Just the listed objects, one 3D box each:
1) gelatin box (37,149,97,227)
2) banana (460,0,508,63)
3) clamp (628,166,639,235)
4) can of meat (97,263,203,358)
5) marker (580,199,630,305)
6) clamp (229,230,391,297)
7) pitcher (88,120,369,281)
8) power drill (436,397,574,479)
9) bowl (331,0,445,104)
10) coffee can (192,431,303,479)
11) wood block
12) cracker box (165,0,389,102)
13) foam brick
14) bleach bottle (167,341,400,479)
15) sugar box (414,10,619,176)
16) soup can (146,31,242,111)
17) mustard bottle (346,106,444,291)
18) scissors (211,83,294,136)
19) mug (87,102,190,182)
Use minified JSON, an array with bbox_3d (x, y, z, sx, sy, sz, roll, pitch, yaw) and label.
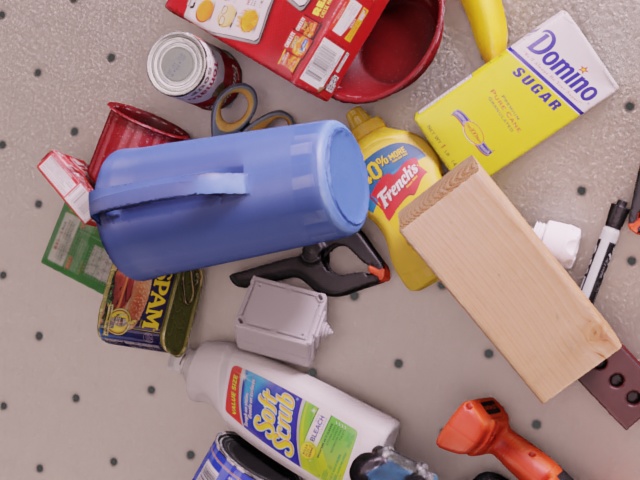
[{"bbox_3d":[-0.252,-0.053,1.142,0.030,0.073,0.089,-44,76,6],"label":"gelatin box"},{"bbox_3d":[0.133,-0.262,1.071,0.198,0.037,0.070,49,122,13],"label":"banana"},{"bbox_3d":[0.364,-0.090,0.999,0.210,0.036,0.165,-40,70,16],"label":"clamp"},{"bbox_3d":[-0.179,0.066,1.119,0.084,0.057,0.102,6,72,20],"label":"can of meat"},{"bbox_3d":[0.272,0.019,1.034,0.020,0.020,0.121,21,95,15],"label":"marker"},{"bbox_3d":[-0.007,0.001,1.106,0.172,0.039,0.120,9,95,17],"label":"clamp"},{"bbox_3d":[-0.086,-0.041,1.001,0.243,0.149,0.145,-9,126,25],"label":"pitcher"},{"bbox_3d":[0.199,0.224,0.978,0.188,0.184,0.057,39,99,23],"label":"power drill"},{"bbox_3d":[0.064,-0.205,1.063,0.162,0.055,0.162,-10,73,33],"label":"bowl"},{"bbox_3d":[-0.095,0.283,1.093,0.103,0.102,0.140,32,98,14],"label":"coffee can"},{"bbox_3d":[0.171,0.033,0.979,0.091,0.090,0.206,-39,98,11],"label":"wood block"},{"bbox_3d":[-0.035,-0.256,1.066,0.214,0.072,0.164,36,99,37],"label":"cracker box"},{"bbox_3d":[0.282,0.131,1.013,0.053,0.051,0.078,-45,78,10],"label":"foam brick"},{"bbox_3d":[-0.049,0.179,1.104,0.251,0.068,0.102,23,99,18],"label":"bleach bottle"},{"bbox_3d":[0.189,-0.134,1.036,0.176,0.048,0.093,-35,98,16],"label":"sugar box"},{"bbox_3d":[-0.130,-0.175,1.109,0.068,0.102,0.068,0,89,16],"label":"soup can"},{"bbox_3d":[0.082,-0.051,1.069,0.096,0.058,0.192,-33,80,12],"label":"mustard bottle"},{"bbox_3d":[-0.123,-0.089,1.117,0.202,0.016,0.096,-31,113,0],"label":"scissors"},{"bbox_3d":[-0.186,-0.087,1.139,0.117,0.093,0.081,21,102,-17],"label":"mug"}]
